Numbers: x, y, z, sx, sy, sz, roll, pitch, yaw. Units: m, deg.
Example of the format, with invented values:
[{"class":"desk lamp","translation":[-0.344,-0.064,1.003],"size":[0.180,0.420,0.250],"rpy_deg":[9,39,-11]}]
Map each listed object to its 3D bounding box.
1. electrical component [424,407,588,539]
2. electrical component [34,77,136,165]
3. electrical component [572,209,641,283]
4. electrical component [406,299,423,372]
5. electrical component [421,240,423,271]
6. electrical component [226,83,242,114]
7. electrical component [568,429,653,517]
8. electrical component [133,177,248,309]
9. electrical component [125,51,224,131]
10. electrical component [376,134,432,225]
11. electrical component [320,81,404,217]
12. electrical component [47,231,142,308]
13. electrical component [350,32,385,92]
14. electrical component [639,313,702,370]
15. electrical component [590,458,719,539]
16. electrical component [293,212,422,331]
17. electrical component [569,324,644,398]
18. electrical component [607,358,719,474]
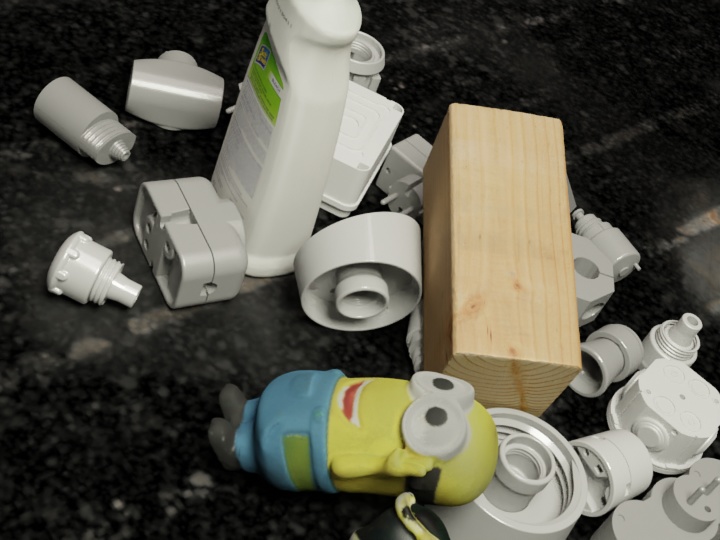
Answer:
[{"class":"electrical component","translation":[0.103,0.144,0.735],"size":[0.108,0.060,0.108],"rpy_deg":[12,44,-13]},{"class":"electrical component","translation":[-0.216,-0.114,0.858],"size":[0.081,0.043,0.043],"rpy_deg":[38,45,14]},{"class":"electrical component","translation":[0.216,-0.024,0.963],"size":[0.040,0.040,0.078],"rpy_deg":[-11,53,-31]},{"class":"electrical component","translation":[0.055,0.056,0.815],"size":[0.040,0.040,0.078],"rpy_deg":[19,44,-6]},{"class":"electrical component","translation":[0.095,-0.005,0.876],"size":[0.096,0.061,0.061],"rpy_deg":[28,43,3]},{"class":"electrical component","translation":[-0.081,-0.155,0.947],"size":[0.079,0.044,0.077],"rpy_deg":[-22,11,3]},{"class":"electrical component","translation":[0.176,0.144,0.773],"size":[0.047,0.055,0.055],"rpy_deg":[-11,53,-37]},{"class":"electrical component","translation":[-0.124,-0.022,0.802],"size":[0.059,0.053,0.095],"rpy_deg":[-9,53,-31]},{"class":"electrical component","translation":[-0.159,-0.162,0.929],"size":[0.077,0.044,0.079],"rpy_deg":[9,45,-16]},{"class":"electrical component","translation":[0.049,-0.065,0.924],"size":[0.083,0.047,0.076],"rpy_deg":[42,46,18]},{"class":"electrical component","translation":[-0.018,-0.107,0.929],"size":[0.078,0.057,0.113],"rpy_deg":[26,43,2]},{"class":"electrical component","translation":[-0.185,0.005,0.757],"size":[0.062,0.048,0.048],"rpy_deg":[27,43,-7]},{"class":"electrical component","translation":[-0.010,-0.187,1.011],"size":[0.058,0.057,0.078],"rpy_deg":[-1,49,-24]},{"class":"electrical component","translation":[0.257,0.061,0.883],"size":[0.043,0.062,0.043],"rpy_deg":[12,45,-13]},{"class":"electrical component","translation":[0.228,0.169,0.756],"size":[0.138,0.073,0.052],"rpy_deg":[-17,56,-35]},{"class":"electrical component","translation":[0.000,0.000,0.805],"size":[0.099,0.099,0.064],"rpy_deg":[7,52,-18]},{"class":"electrical component","translation":[0.194,0.071,0.858],"size":[0.055,0.045,0.045],"rpy_deg":[-23,60,-39]},{"class":"electrical component","translation":[0.237,0.113,0.832],"size":[0.080,0.051,0.080],"rpy_deg":[13,44,-13]}]
